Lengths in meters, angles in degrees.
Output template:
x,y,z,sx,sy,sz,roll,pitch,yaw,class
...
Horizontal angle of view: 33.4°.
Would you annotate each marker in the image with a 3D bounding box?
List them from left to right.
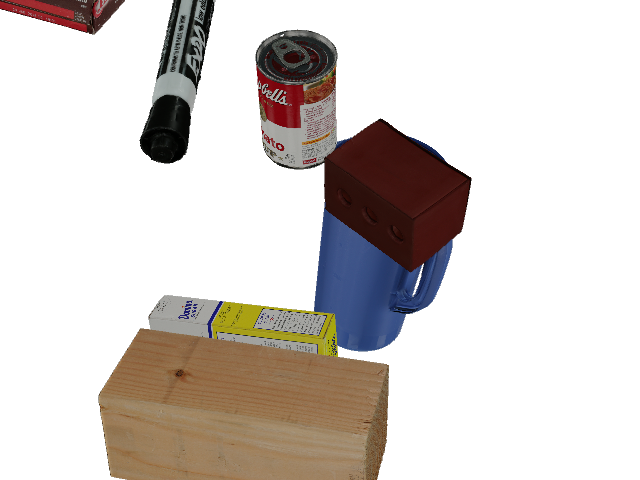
x,y,z,sx,sy,sz,roll,pitch,yaw,class
-0.059,-0.076,0.454,0.020,0.121,0.020,1,-45,1,marker

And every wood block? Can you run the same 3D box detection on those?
x,y,z,sx,sy,sz,roll,pitch,yaw,class
-0.056,0.141,0.835,0.206,0.090,0.090,7,34,12,wood block

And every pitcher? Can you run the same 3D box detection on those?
x,y,z,sx,sy,sz,roll,pitch,yaw,class
0.065,0.015,1.201,0.145,0.243,0.149,11,40,2,pitcher

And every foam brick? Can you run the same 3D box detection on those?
x,y,z,sx,sy,sz,roll,pitch,yaw,class
0.047,-0.029,0.675,0.051,0.053,0.078,-37,58,-27,foam brick

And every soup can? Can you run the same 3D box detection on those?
x,y,z,sx,sy,sz,roll,pitch,yaw,class
-0.019,-0.119,0.914,0.068,0.068,0.102,0,-41,1,soup can

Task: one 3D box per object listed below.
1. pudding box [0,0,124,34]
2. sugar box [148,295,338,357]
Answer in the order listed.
x,y,z,sx,sy,sz,roll,pitch,yaw,class
-0.192,-0.206,0.813,0.090,0.039,0.113,16,38,4,pudding box
-0.072,0.107,1.032,0.176,0.093,0.048,8,35,16,sugar box
